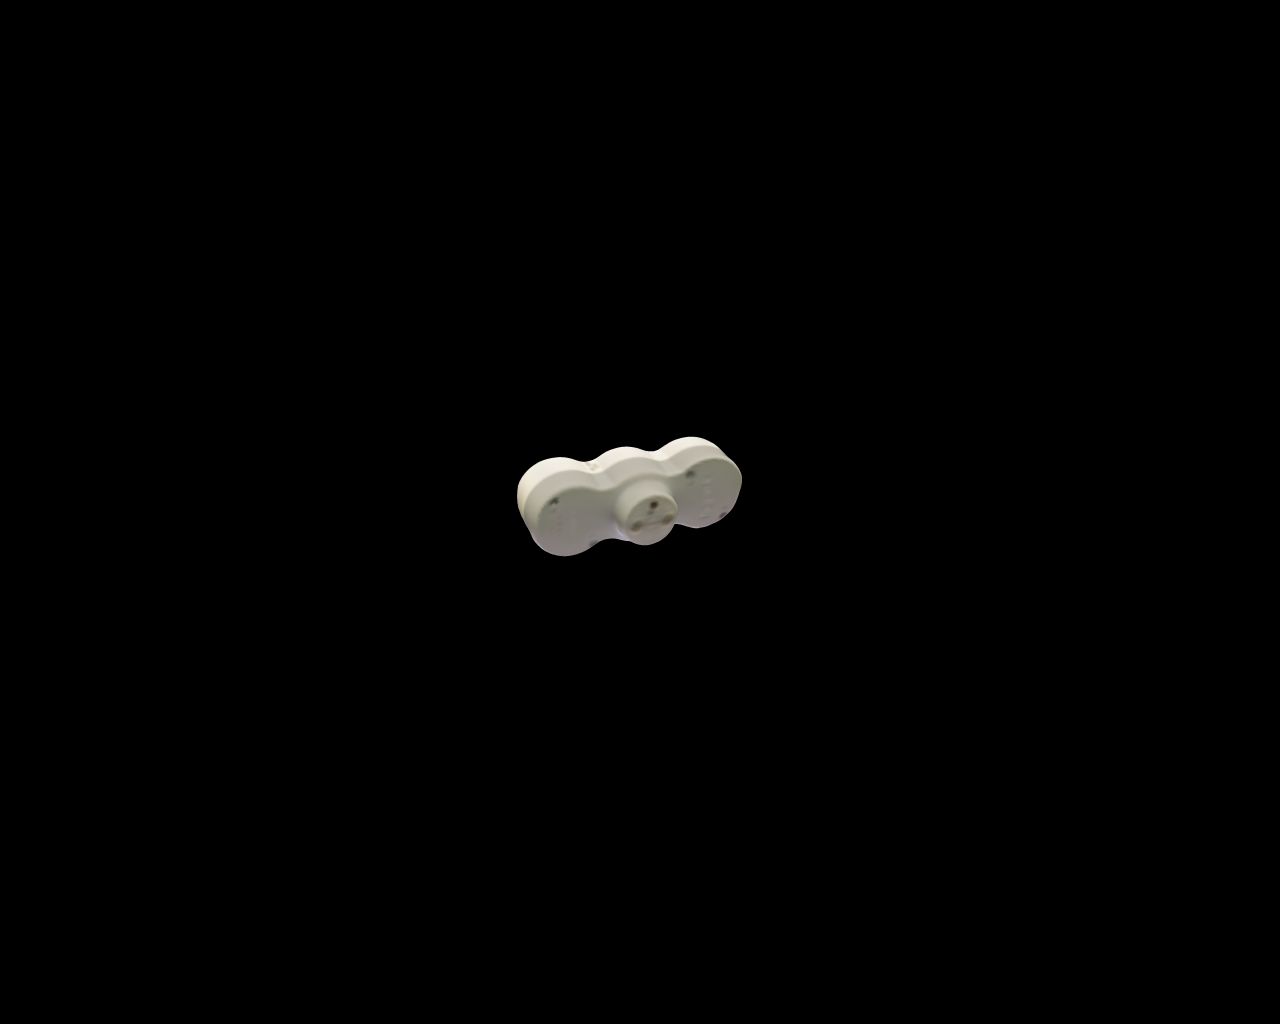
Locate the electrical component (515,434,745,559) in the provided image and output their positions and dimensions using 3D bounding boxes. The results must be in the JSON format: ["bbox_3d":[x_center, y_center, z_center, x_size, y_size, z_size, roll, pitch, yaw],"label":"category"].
[{"bbox_3d":[0.001,-0.003,0.650,0.138,0.052,0.074,-11,32,-18],"label":"electrical component"}]
